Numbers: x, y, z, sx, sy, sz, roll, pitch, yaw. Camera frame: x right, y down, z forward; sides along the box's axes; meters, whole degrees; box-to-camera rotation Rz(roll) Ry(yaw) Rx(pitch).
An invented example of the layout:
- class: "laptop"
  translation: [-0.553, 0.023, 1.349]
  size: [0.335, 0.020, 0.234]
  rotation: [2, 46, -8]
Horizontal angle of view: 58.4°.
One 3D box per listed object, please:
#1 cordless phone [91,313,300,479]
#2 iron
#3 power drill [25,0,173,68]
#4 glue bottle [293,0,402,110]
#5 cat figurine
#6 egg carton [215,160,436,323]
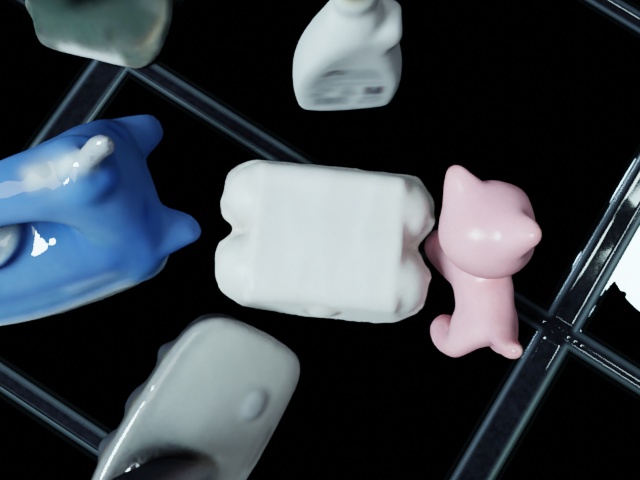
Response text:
- class: "cordless phone"
  translation: [-0.078, 0.116, 0.327]
  size: [0.094, 0.185, 0.148]
  rotation: [27, 83, 2]
- class: "iron"
  translation: [-0.217, -0.002, 0.359]
  size: [0.258, 0.141, 0.118]
  rotation: [-22, 84, -4]
- class: "power drill"
  translation: [-0.161, -0.187, 0.348]
  size: [0.229, 0.208, 0.076]
  rotation: [13, 83, 0]
- class: "glue bottle"
  translation: [0.020, -0.128, 0.364]
  size: [0.078, 0.173, 0.037]
  rotation: [-2, 83, -1]
- class: "cat figurine"
  translation: [0.111, 0.017, 0.378]
  size: [0.067, 0.117, 0.128]
  rotation: [-7, 84, -2]
- class: "egg carton"
  translation: [0.004, 0.001, 0.401]
  size: [0.150, 0.069, 0.107]
  rotation: [5, 83, -1]
